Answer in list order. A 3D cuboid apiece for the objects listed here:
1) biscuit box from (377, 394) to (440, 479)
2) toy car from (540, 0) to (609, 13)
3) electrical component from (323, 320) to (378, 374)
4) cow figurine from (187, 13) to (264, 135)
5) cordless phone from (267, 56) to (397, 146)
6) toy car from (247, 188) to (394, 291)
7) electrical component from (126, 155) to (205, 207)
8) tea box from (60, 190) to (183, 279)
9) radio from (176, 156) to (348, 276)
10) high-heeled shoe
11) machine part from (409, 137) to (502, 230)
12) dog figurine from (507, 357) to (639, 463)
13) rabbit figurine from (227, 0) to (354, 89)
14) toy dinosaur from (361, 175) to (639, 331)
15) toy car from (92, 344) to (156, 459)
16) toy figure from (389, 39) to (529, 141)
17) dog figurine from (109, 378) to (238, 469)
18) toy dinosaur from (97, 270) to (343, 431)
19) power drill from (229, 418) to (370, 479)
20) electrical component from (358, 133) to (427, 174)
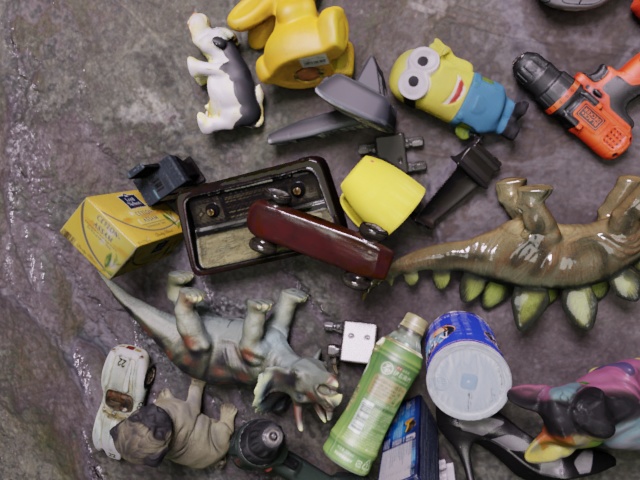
[{"bbox_3d":[0.124,0.290,0.729,0.059,0.202,0.062,-29,94,16],"label":"biscuit box"},{"bbox_3d":[0.318,-0.336,0.660,0.162,0.109,0.102,8,124,-3],"label":"toy car"},{"bbox_3d":[0.055,0.162,0.806,0.102,0.045,0.078,-1,70,7],"label":"electrical component"},{"bbox_3d":[-0.134,-0.238,0.763,0.098,0.068,0.167,-7,101,5],"label":"cow figurine"},{"bbox_3d":[0.004,-0.163,0.711,0.184,0.146,0.088,-15,94,14],"label":"cordless phone"},{"bbox_3d":[-0.001,-0.002,0.711,0.202,0.053,0.089,19,104,9],"label":"toy car"},{"bbox_3d":[-0.226,-0.087,0.777,0.075,0.119,0.047,-32,92,11],"label":"electrical component"},{"bbox_3d":[-0.270,-0.014,0.770,0.098,0.169,0.068,44,105,0],"label":"tea box"},{"bbox_3d":[-0.084,-0.037,0.781,0.230,0.073,0.131,-13,98,9],"label":"radio"},{"bbox_3d":[0.294,0.273,0.782,0.249,0.086,0.145,-2,67,-7],"label":"high-heeled shoe"},{"bbox_3d":[0.181,-0.070,0.730,0.139,0.084,0.039,-45,46,14],"label":"machine part"},{"bbox_3d":[0.335,0.212,0.668,0.219,0.191,0.108,-6,72,-8],"label":"dog figurine"},{"bbox_3d":[-0.034,-0.297,0.729,0.163,0.122,0.173,-7,84,20],"label":"rabbit figurine"},{"bbox_3d":[0.285,0.018,0.713,0.472,0.105,0.198,-1,102,16],"label":"toy dinosaur"},{"bbox_3d":[-0.324,0.268,0.880,0.074,0.056,0.201,14,100,8],"label":"toy car"},{"bbox_3d":[0.177,-0.188,0.711,0.180,0.089,0.082,23,74,-4],"label":"toy figure"},{"bbox_3d":[-0.212,0.304,0.798,0.121,0.190,0.172,-42,92,14],"label":"dog figurine"},{"bbox_3d":[-0.147,0.158,0.808,0.405,0.131,0.192,9,100,15],"label":"toy dinosaur"},{"bbox_3d":[-0.035,0.330,0.777,0.207,0.232,0.086,29,60,-13],"label":"power drill"},{"bbox_3d":[0.102,-0.118,0.763,0.094,0.021,0.063,-5,98,10],"label":"electrical component"}]
